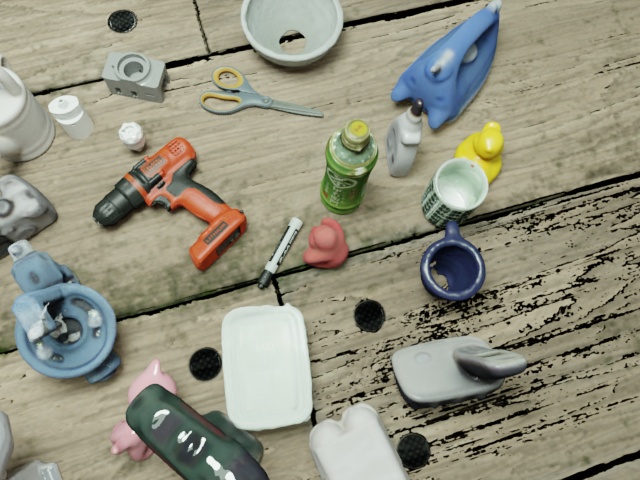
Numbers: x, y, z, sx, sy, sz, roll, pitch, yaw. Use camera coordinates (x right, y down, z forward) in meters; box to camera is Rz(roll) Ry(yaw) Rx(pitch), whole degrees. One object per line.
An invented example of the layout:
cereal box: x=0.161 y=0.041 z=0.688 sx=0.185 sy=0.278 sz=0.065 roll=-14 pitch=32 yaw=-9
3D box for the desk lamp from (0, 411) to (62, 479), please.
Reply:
desk lamp: x=-0.379 y=0.303 z=0.660 sx=0.118 sy=0.213 sz=0.203 roll=-25 pitch=76 yaw=-10

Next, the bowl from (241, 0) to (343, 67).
bowl: x=-0.046 y=-0.350 z=0.951 sx=0.167 sy=0.075 sz=0.167 roll=1 pitch=73 yaw=-3

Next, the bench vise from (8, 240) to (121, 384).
bench vise: x=-0.353 y=0.090 z=0.723 sx=0.207 sy=0.220 sz=0.121 roll=36 pitch=74 yaw=7

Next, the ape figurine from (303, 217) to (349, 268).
ape figurine: x=0.008 y=0.003 z=0.839 sx=0.078 sy=0.092 sz=0.076 roll=-41 pitch=80 yaw=-14

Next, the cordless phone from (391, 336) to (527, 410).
cordless phone: x=0.179 y=0.169 z=0.752 sx=0.147 sy=0.185 sz=0.094 roll=-12 pitch=74 yaw=-7

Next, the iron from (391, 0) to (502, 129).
iron: x=0.231 y=-0.310 z=0.922 sx=0.118 sy=0.141 sz=0.258 roll=38 pitch=75 yaw=8

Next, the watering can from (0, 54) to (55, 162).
watering can: x=-0.461 y=-0.189 z=0.813 sx=0.101 sy=0.194 sz=0.173 roll=-27 pitch=77 yaw=-11

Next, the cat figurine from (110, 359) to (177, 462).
cat figurine: x=-0.227 y=0.223 z=0.744 sx=0.067 sy=0.118 sz=0.128 roll=32 pitch=74 yaw=6

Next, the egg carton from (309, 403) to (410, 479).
egg carton: x=0.053 y=0.303 z=0.764 sx=0.107 sy=0.069 sz=0.150 roll=-26 pitch=77 yaw=-11

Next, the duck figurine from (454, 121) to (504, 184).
duck figurine: x=0.258 y=-0.137 z=0.901 sx=0.077 sy=0.086 sz=0.104 roll=20 pitch=73 yaw=3

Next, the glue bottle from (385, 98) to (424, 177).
glue bottle: x=0.130 y=-0.161 z=0.854 sx=0.037 sy=0.173 sz=0.078 roll=-4 pitch=73 yaw=-4

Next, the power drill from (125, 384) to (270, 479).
power drill: x=-0.123 y=0.262 z=0.692 sx=0.229 sy=0.208 sz=0.076 roll=34 pitch=74 yaw=7

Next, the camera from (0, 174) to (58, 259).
camera: x=-0.483 y=-0.053 z=0.820 sx=0.143 sy=0.101 sz=0.136 roll=-37 pitch=79 yaw=-13

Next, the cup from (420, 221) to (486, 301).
cup: x=0.184 y=0.038 z=0.839 sx=0.091 sy=0.095 sz=0.118 roll=3 pitch=73 yaw=-3
